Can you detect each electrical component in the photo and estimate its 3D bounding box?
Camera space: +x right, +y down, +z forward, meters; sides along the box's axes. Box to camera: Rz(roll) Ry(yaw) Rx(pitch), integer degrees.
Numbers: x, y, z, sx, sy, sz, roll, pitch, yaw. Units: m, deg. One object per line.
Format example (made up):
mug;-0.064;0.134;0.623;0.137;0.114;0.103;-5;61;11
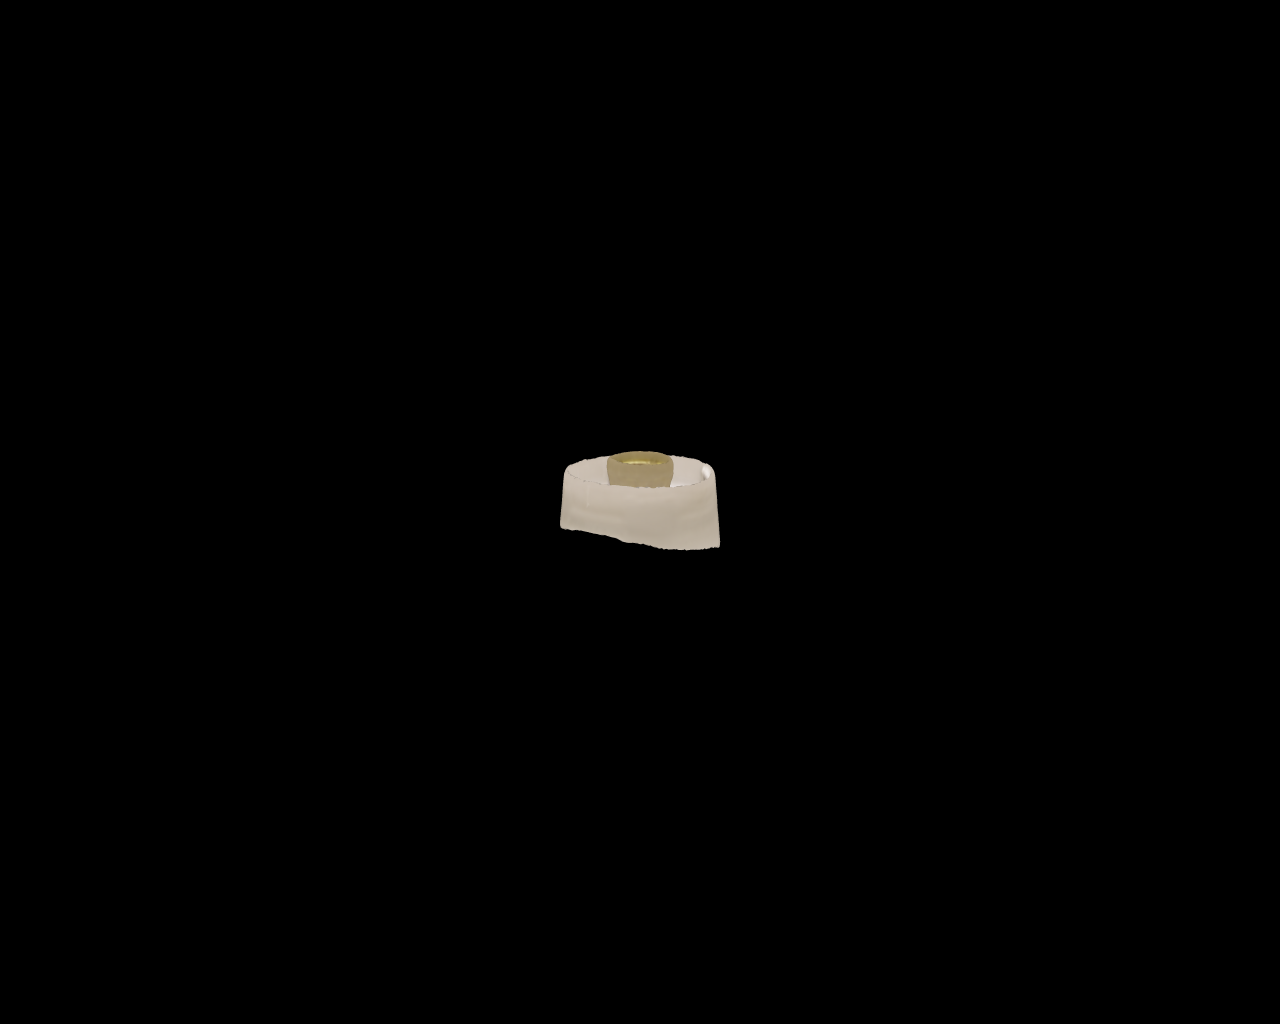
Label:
electrical component;0.001;-0.003;0.650;0.099;0.064;0.099;0;16;0
